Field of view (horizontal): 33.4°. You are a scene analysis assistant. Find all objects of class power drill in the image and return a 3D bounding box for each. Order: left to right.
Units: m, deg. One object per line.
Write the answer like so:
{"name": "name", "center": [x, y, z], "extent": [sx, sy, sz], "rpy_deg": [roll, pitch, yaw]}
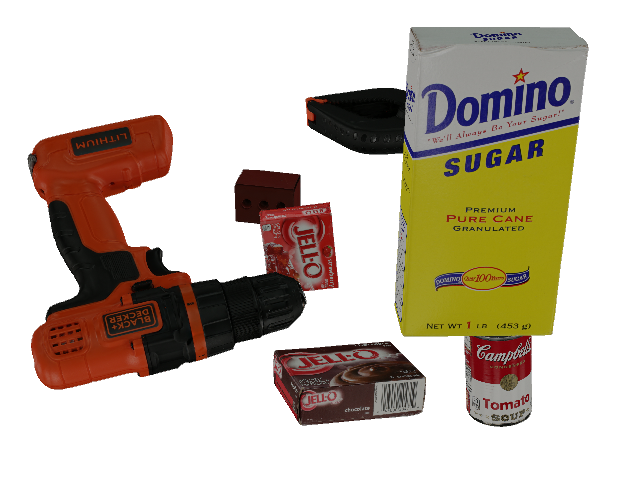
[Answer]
{"name": "power drill", "center": [-0.119, 0.002, 0.744], "extent": [0.184, 0.188, 0.057], "rpy_deg": [-13, -31, -13]}

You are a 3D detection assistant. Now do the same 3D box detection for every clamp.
{"name": "clamp", "center": [0.091, -0.106, 0.942], "extent": [0.210, 0.036, 0.164], "rpy_deg": [13, 36, 23]}

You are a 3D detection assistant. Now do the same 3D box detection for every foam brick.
{"name": "foam brick", "center": [-0.066, -0.054, 1.348], "extent": [0.078, 0.053, 0.051], "rpy_deg": [5, 28, 8]}

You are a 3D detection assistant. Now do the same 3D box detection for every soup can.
{"name": "soup can", "center": [0.179, 0.127, 1.077], "extent": [0.068, 0.102, 0.068], "rpy_deg": [-4, 22, 2]}

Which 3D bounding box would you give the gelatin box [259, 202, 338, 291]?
{"name": "gelatin box", "center": [-0.022, 0.009, 1.087], "extent": [0.073, 0.089, 0.030], "rpy_deg": [-6, 28, -1]}

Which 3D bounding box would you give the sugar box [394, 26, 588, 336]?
{"name": "sugar box", "center": [0.093, -0.031, 0.608], "extent": [0.093, 0.176, 0.048], "rpy_deg": [-1, 27, -3]}

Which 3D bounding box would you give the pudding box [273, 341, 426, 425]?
{"name": "pudding box", "center": [0.023, 0.121, 0.921], "extent": [0.113, 0.039, 0.090], "rpy_deg": [-1, 16, -17]}
